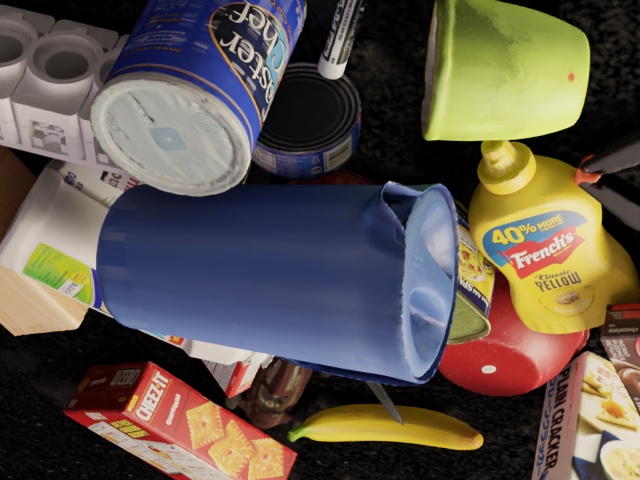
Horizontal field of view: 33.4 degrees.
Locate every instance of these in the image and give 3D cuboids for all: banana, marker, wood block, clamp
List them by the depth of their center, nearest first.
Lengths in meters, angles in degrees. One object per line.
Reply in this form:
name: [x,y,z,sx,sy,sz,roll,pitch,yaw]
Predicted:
marker: [0.020,-0.153,0.702,0.020,0.020,0.121,19,144,-2]
clamp: [0.261,-0.045,0.713,0.172,0.039,0.120,16,114,16]
wood block: [-0.295,-0.011,0.964,0.090,0.090,0.206,-8,136,31]
banana: [0.068,0.197,1.104,0.198,0.069,0.037,-1,112,7]

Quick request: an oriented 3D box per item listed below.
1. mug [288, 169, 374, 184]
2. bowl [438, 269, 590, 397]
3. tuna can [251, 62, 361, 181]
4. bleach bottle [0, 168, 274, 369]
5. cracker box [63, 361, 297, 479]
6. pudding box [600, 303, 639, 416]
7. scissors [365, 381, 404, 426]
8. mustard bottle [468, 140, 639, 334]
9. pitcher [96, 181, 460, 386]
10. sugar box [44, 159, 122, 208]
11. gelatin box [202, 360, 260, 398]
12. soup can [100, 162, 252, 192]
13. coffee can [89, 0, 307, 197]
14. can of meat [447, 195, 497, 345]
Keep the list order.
mug: [-0.006,0.001,0.863,0.117,0.081,0.093,5,142,18]
bowl: [0.151,0.090,0.936,0.162,0.055,0.162,12,144,9]
tuna can: [-0.014,-0.083,0.752,0.086,0.086,0.034,11,145,10]
bleach bottle: [-0.145,0.039,0.911,0.250,0.068,0.103,30,144,-15]
cracker box: [-0.157,0.216,1.201,0.213,0.072,0.164,38,153,-25]
pudding box: [0.273,0.091,0.806,0.090,0.039,0.113,-6,139,33]
scissors: [0.018,0.108,0.959,0.096,0.016,0.202,7,143,19]
mustard bottle: [0.165,-0.008,0.796,0.096,0.058,0.191,-16,132,26]
pitcher: [-0.028,0.029,0.757,0.243,0.149,0.144,5,-177,23]
sugar box: [-0.153,-0.022,0.929,0.176,0.048,0.094,39,140,-21]
gelatin box: [-0.095,0.099,1.038,0.089,0.030,0.073,53,148,19]
soup can: [-0.114,-0.055,0.849,0.102,0.068,0.069,26,143,-10]
coffee can: [-0.075,-0.114,0.691,0.103,0.140,0.103,12,144,9]
can of meat: [0.095,0.019,0.840,0.058,0.084,0.102,-21,129,41]
